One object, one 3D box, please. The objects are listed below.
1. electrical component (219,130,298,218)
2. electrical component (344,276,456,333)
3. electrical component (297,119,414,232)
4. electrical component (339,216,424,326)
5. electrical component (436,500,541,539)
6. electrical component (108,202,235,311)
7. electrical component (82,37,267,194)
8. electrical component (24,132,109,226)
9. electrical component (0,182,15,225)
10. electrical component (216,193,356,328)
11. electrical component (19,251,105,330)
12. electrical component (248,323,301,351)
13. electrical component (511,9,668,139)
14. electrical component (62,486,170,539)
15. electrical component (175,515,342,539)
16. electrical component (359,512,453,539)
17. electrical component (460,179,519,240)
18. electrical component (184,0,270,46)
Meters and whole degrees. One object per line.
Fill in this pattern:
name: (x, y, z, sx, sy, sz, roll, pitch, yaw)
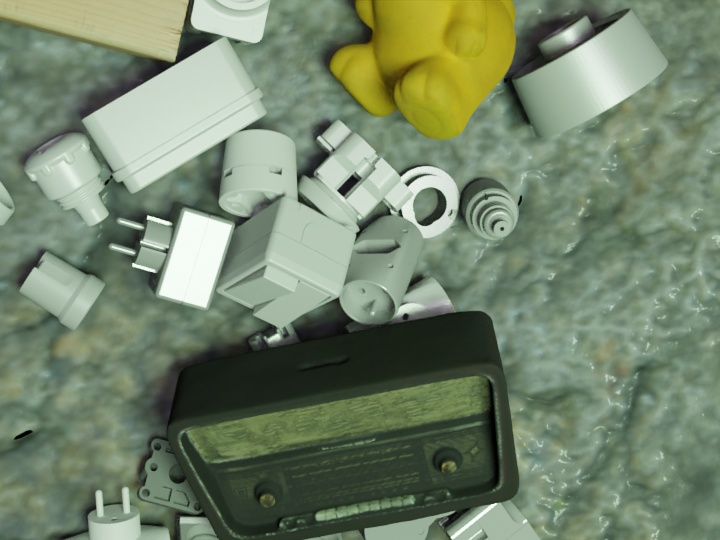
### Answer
electrical component: (-0.071, -0.068, 0.761, 0.055, 0.055, 0.047, 6, 71, -16)
electrical component: (0.035, 0.042, 0.800, 0.077, 0.079, 0.043, -31, 96, -9)
electrical component: (-0.009, -0.061, 0.782, 0.078, 0.058, 0.057, 44, 87, -5)
electrical component: (0.000, 0.000, 0.792, 0.079, 0.077, 0.043, 0, 129, 22)
electrical component: (0.109, 0.218, 0.865, 0.056, 0.050, 0.089, -37, 106, -7)
electrical component: (-0.137, -0.015, 0.759, 0.077, 0.047, 0.065, 17, 93, -18)
electrical component: (-0.126, -0.104, 0.733, 0.113, 0.078, 0.057, -32, 103, -8)
electrical component: (-0.196, -0.060, 0.739, 0.048, 0.048, 0.062, -32, 112, -8)
electrical component: (-0.268, -0.041, 0.722, 0.055, 0.048, 0.066, -34, 106, 0)
electrical component: (-0.057, -0.001, 0.760, 0.062, 0.096, 0.061, 27, 60, -24)
electrical component: (-0.208, 0.013, 0.750, 0.046, 0.040, 0.040, 34, 89, -12)
electrical component: (-0.057, 0.065, 0.800, 0.040, 0.040, 0.046, -29, 99, -9)
electrical component: (0.163, -0.151, 0.791, 0.108, 0.108, 0.060, -34, 100, -8)
electrical component: (-0.179, 0.197, 0.786, 0.077, 0.044, 0.079, -4, 100, -15)
electrical component: (-0.077, 0.224, 0.807, 0.121, 0.078, 0.063, 5, 120, -16)
electrical component: (0.058, 0.166, 0.830, 0.138, 0.074, 0.052, -46, 107, -4)
electrical component: (0.099, -0.042, 0.808, 0.040, 0.078, 0.040, -1, 109, -4)
electrical component: (-0.086, -0.204, 0.739, 0.050, 0.056, 0.089, 11, 96, -17)
